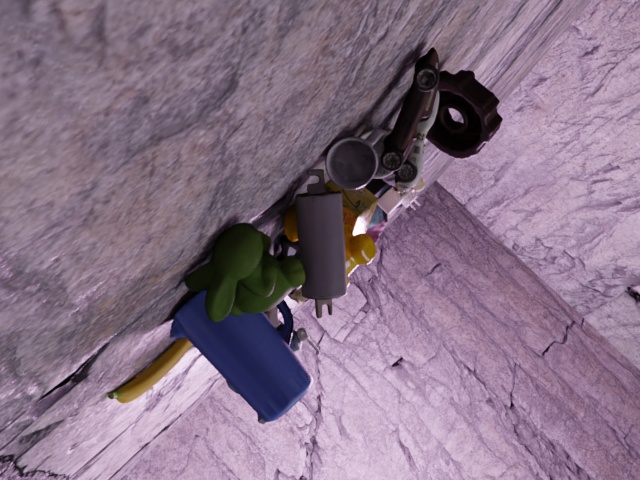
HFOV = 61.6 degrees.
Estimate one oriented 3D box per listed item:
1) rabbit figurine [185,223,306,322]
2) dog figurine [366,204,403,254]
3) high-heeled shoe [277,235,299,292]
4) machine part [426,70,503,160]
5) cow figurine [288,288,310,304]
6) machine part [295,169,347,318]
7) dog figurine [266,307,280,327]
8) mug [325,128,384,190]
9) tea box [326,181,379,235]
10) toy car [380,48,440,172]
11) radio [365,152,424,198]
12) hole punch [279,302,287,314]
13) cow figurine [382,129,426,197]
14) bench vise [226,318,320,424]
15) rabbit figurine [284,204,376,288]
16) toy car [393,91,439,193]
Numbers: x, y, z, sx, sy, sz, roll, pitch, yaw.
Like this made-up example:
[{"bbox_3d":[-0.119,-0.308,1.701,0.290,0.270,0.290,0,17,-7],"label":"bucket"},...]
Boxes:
[{"bbox_3d":[-0.121,0.037,0.797,0.159,0.121,0.170,-38,153,-12],"label":"rabbit figurine"},{"bbox_3d":[0.116,-0.077,1.381,0.108,0.192,0.219,40,67,-47],"label":"dog figurine"},{"bbox_3d":[-0.092,0.054,1.162,0.145,0.086,0.249,15,145,-43],"label":"high-heeled shoe"},{"bbox_3d":[0.269,-0.246,1.056,0.056,0.179,0.179,-44,173,-27],"label":"machine part"},{"bbox_3d":[-0.055,0.097,1.319,0.127,0.085,0.195,-55,-164,8],"label":"cow figurine"},{"bbox_3d":[0.003,0.007,0.874,0.079,0.243,0.079,-4,-173,0],"label":"machine part"},{"bbox_3d":[-0.181,0.170,1.204,0.172,0.121,0.190,-37,-176,-32],"label":"dog figurine"},{"bbox_3d":[0.062,-0.139,0.879,0.109,0.081,0.107,-55,-179,13],"label":"mug"},{"bbox_3d":[0.047,-0.046,1.096,0.068,0.098,0.169,-41,163,-30],"label":"tea box"},{"bbox_3d":[0.147,-0.200,0.854,0.089,0.053,0.202,-64,177,-60],"label":"toy car"},{"bbox_3d":[0.130,-0.139,1.245,0.229,0.073,0.131,-40,171,-28],"label":"radio"},{"bbox_3d":[-0.156,0.172,1.321,0.116,0.092,0.142,-46,177,33],"label":"hole punch"},{"bbox_3d":[0.159,-0.143,1.118,0.098,0.068,0.167,-40,131,-2],"label":"cow figurine"},{"bbox_3d":[-0.112,0.289,1.172,0.224,0.128,0.241,-18,-147,2],"label":"bench vise"},{"bbox_3d":[-0.001,-0.013,0.978,0.122,0.173,0.163,-45,-143,3],"label":"rabbit figurine"},{"bbox_3d":[0.177,-0.188,1.008,0.073,0.056,0.201,-93,-167,-74],"label":"toy car"}]
